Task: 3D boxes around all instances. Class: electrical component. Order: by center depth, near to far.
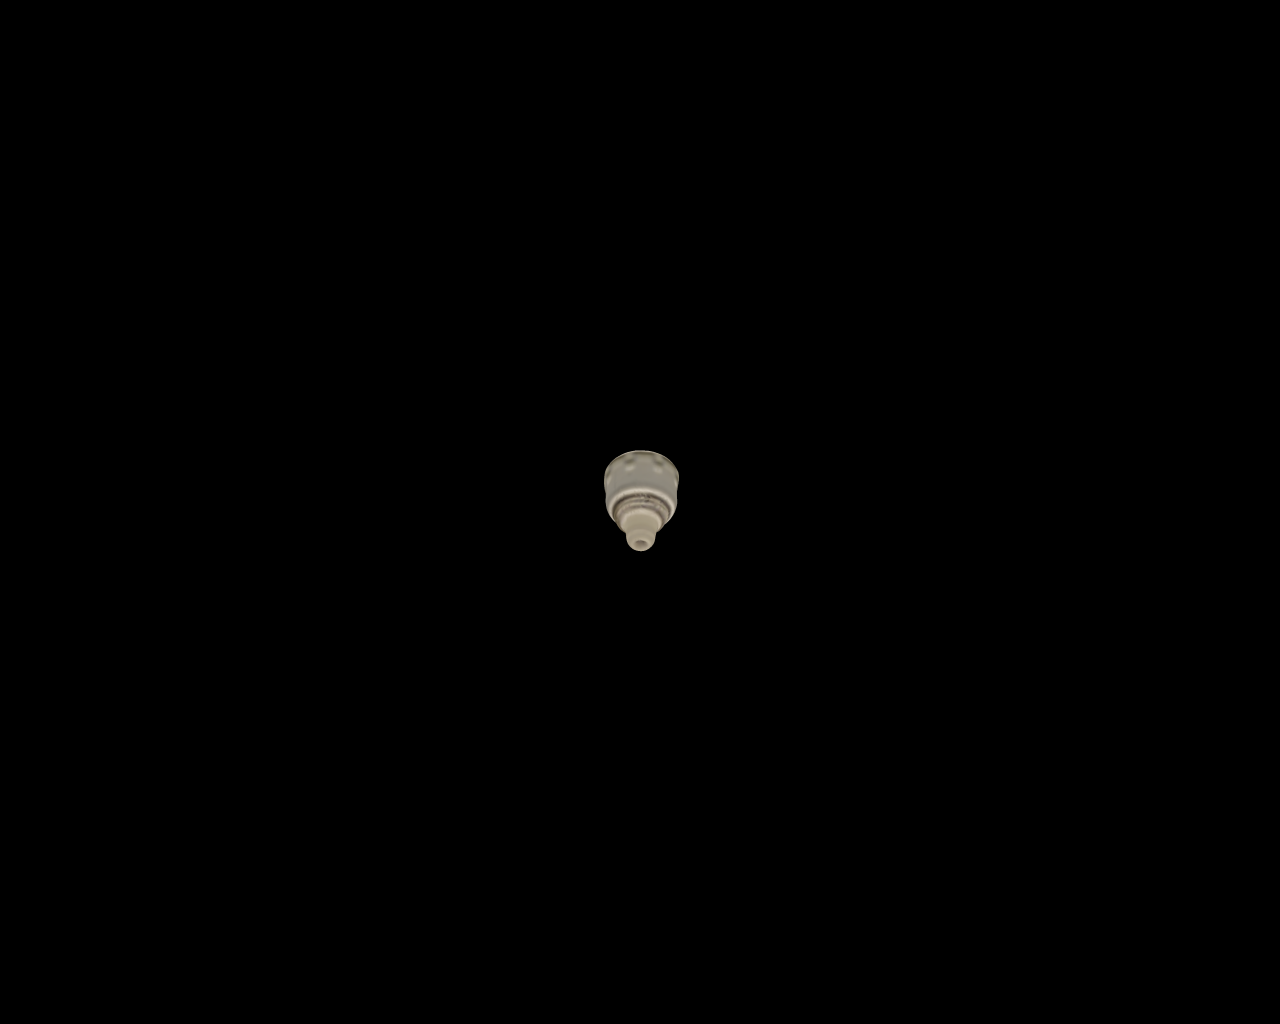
[{"bbox_3d":[0.001,-0.003,0.650,0.048,0.062,0.048,0,-42,0],"label":"electrical component"}]
